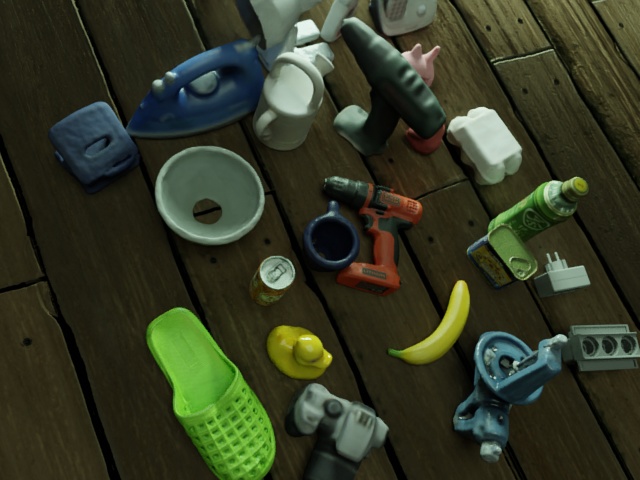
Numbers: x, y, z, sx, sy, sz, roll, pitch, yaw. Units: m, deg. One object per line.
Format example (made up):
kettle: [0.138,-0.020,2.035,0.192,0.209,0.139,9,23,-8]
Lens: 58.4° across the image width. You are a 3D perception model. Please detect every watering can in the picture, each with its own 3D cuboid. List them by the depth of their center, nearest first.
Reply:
watering can: [-0.045,-0.243,0.950,0.101,0.194,0.173,20,66,-8]

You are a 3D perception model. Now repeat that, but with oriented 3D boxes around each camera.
camera: [0.015,0.295,0.819,0.143,0.100,0.137,28,65,-5]

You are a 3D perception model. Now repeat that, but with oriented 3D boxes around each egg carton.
egg carton: [0.318,-0.181,1.105,0.107,0.069,0.150,-30,81,-24]

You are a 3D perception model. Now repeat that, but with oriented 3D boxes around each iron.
iron: [-0.199,-0.256,0.937,0.259,0.141,0.118,-31,81,-24]

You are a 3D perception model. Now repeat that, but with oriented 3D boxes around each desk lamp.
desk lamp: [-0.056,-0.385,0.989,0.204,0.213,0.118,-27,79,-23]

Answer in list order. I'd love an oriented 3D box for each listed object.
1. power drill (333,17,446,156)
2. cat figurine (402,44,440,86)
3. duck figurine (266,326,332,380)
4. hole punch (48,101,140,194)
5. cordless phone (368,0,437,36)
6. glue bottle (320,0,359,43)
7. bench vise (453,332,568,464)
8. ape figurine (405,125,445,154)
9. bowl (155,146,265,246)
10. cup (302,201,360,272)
power drill: [0.099,-0.242,0.985,0.229,0.208,0.076,40,65,1]
cat figurine: [0.180,-0.331,1.093,0.128,0.117,0.067,-35,83,-25]
duck figurine: [-0.028,0.165,0.863,0.104,0.086,0.077,33,65,-3]
hole punch: [-0.342,-0.142,0.880,0.109,0.091,0.101,-41,85,-25]
cordless phone: [0.184,-0.496,1.118,0.148,0.185,0.094,-26,79,-23]
glue bottle: [0.050,-0.448,1.066,0.037,0.173,0.078,34,65,-2]
bench vise: [0.299,0.227,0.864,0.122,0.219,0.207,7,68,-14]
ape figurine: [0.204,-0.208,1.069,0.078,0.092,0.076,-4,71,-18]
bowl: [-0.176,-0.060,0.908,0.168,0.074,0.167,6,69,-15]
cup: [0.009,0.003,0.929,0.092,0.095,0.118,8,68,-14]
